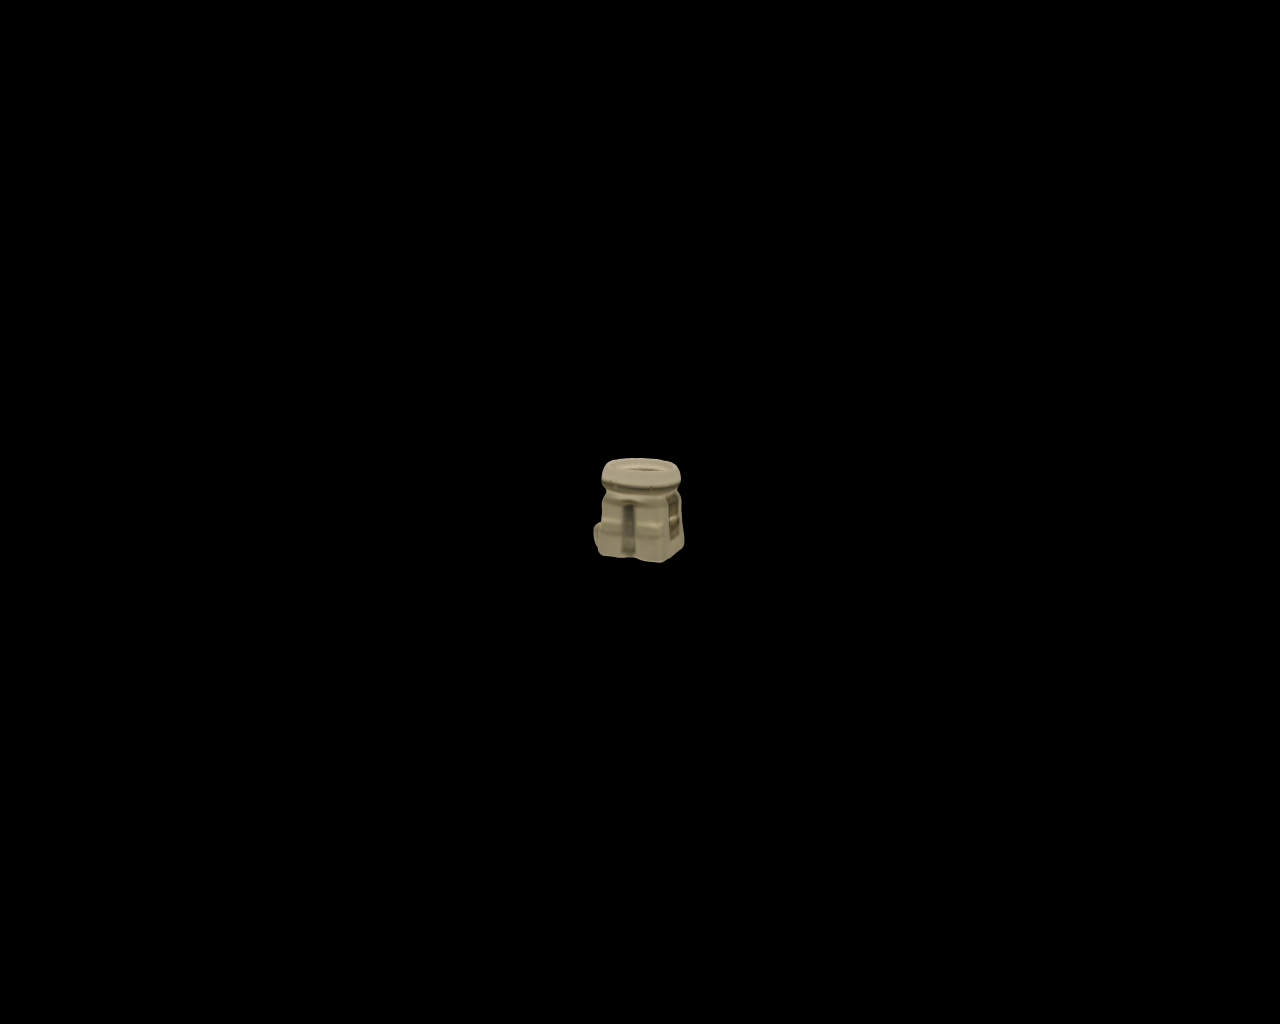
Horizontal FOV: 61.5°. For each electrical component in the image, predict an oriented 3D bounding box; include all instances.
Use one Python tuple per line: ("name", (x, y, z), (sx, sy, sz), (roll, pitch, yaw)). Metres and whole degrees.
("electrical component", (0.001, -0.003, 0.650), (0.066, 0.055, 0.048), (6, 16, 22))
